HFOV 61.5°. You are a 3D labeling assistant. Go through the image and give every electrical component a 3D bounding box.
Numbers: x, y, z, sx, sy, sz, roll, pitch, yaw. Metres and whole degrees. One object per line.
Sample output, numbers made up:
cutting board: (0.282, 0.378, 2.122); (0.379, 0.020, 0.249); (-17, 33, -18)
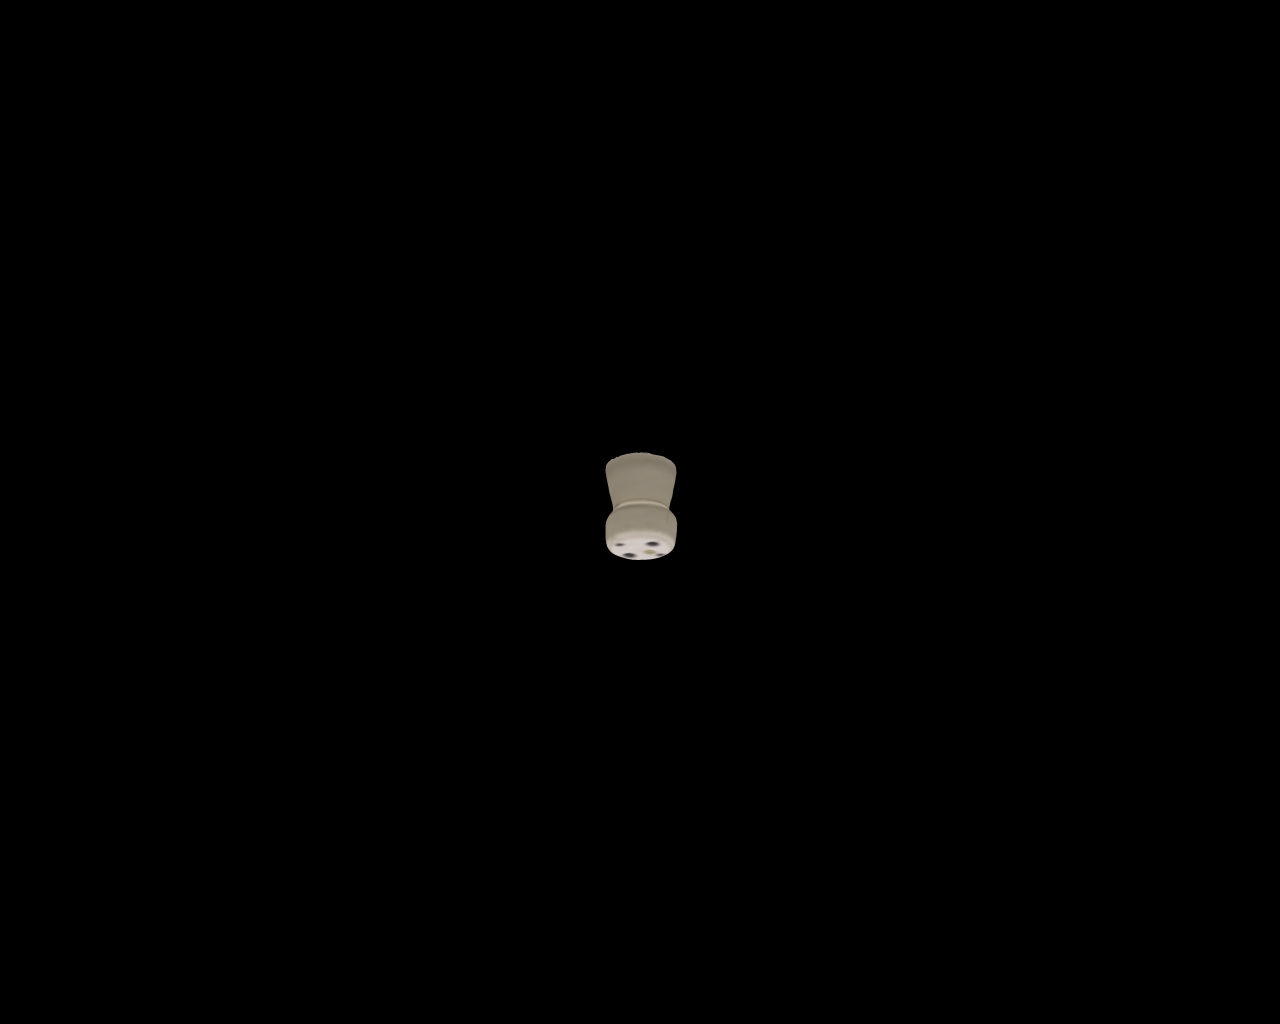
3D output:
electrical component: (0.001, -0.003, 0.650); (0.045, 0.055, 0.044); (0, -24, 0)
